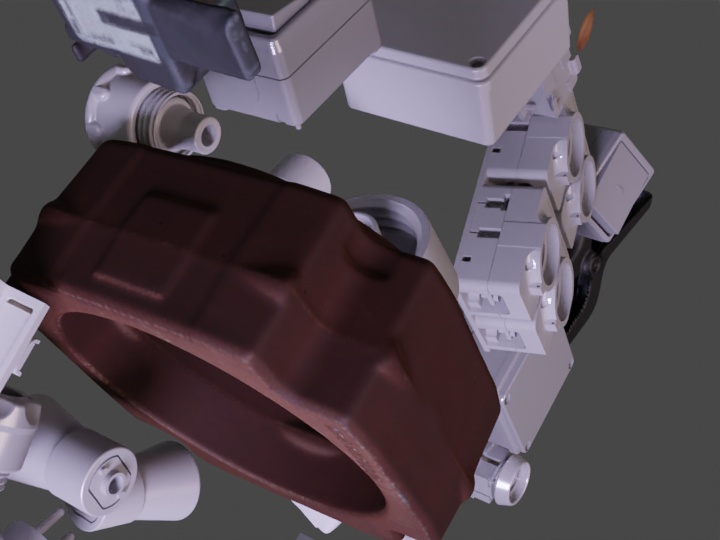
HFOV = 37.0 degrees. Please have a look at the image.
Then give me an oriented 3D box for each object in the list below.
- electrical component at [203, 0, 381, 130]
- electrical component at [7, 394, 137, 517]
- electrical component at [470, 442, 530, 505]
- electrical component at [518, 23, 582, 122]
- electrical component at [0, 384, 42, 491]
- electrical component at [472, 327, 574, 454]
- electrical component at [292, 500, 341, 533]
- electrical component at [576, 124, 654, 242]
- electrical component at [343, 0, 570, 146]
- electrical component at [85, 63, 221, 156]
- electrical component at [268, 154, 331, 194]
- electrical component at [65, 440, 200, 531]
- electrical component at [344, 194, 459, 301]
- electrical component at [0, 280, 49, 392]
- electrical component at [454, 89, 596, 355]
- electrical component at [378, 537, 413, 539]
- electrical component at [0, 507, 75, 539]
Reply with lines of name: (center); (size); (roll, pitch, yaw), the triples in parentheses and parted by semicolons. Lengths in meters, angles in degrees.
electrical component: (-0.035, -0.130, 0.563); (0.096, 0.062, 0.061); (-50, 143, -31)
electrical component: (-0.139, 0.090, 0.514); (0.044, 0.065, 0.044); (-33, 132, -46)
electrical component: (0.120, 0.183, 0.974); (0.066, 0.055, 0.048); (-43, 139, -38)
electrical component: (0.113, -0.164, 0.774); (0.078, 0.063, 0.121); (-61, 147, -17)
electrical component: (-0.172, 0.082, 0.480); (0.043, 0.043, 0.062); (23, 87, -59)
electrical component: (0.134, 0.088, 0.945); (0.108, 0.056, 0.108); (-57, 146, -22)
electrical component: (-0.028, 0.109, 0.683); (0.062, 0.096, 0.061); (-33, 159, -46)
electrical component: (0.210, -0.081, 0.937); (0.062, 0.061, 0.096); (40, 81, -36)
electrical component: (0.058, -0.139, 0.659); (0.108, 0.109, 0.056); (-51, 145, -30)
electrical component: (-0.094, -0.069, 0.504); (0.048, 0.062, 0.048); (-33, 132, -46)
electrical component: (-0.046, -0.037, 0.617); (0.065, 0.044, 0.044); (-50, 143, -39)
electrical component: (-0.124, 0.117, 0.577); (0.065, 0.044, 0.044); (0, 106, -52)
electrical component: (0.000, 0.000, 0.648); (0.108, 0.108, 0.060); (-52, 137, -29)
electrical component: (-0.183, 0.054, 0.426); (0.121, 0.079, 0.063); (-63, 169, -13)
electrical component: (0.134, -0.040, 0.833); (0.105, 0.060, 0.186); (57, 44, -52)
electrical component: (0.036, 0.210, 0.869); (0.045, 0.045, 0.055); (-10, 114, -55)
electrical component: (-0.170, 0.148, 0.517); (0.079, 0.043, 0.077); (-43, 139, -38)
